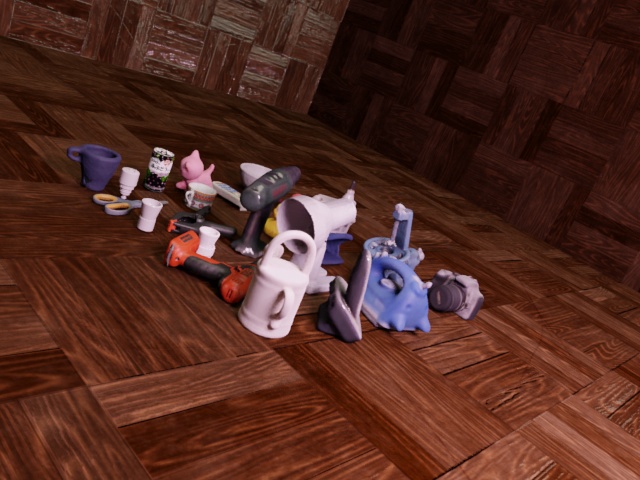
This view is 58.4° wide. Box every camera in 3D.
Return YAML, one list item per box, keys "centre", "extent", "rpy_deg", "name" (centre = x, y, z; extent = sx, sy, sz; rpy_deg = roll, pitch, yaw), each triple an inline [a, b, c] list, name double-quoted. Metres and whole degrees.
- centre: [0.337, 0.133, 1.486]
  extent: [0.137, 0.101, 0.142]
  rpy_deg: [3, 26, -45]
  name: "camera"

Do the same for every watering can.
- centre: [-0.075, 0.066, 1.036]
  extent: [0.101, 0.194, 0.172]
  rpy_deg: [5, 25, -43]
  name: "watering can"

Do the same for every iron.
- centre: [0.155, 0.101, 1.296]
  extent: [0.119, 0.141, 0.257]
  rpy_deg: [9, 22, -35]
  name: "iron"

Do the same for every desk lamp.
- centre: [-0.011, 0.003, 1.260]
  extent: [0.117, 0.213, 0.204]
  rpy_deg: [35, 22, 34]
  name: "desk lamp"

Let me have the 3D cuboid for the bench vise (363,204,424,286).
- centre: [0.196, 0.008, 1.481]
  extent: [0.121, 0.220, 0.208]
  rpy_deg: [32, 20, 27]
  name: "bench vise"

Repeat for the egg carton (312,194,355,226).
- centre: [0.038, -0.091, 1.824]
  extent: [0.151, 0.069, 0.107]
  rpy_deg: [14, 20, -25]
  name: "egg carton"

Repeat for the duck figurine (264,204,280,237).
- centre: [-0.104, -0.057, 1.532]
  extent: [0.077, 0.086, 0.105]
  rpy_deg: [25, 18, 7]
  name: "duck figurine"

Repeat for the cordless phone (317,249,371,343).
- centre: [0.067, 0.095, 1.138]
  extent: [0.094, 0.185, 0.147]
  rpy_deg: [19, 18, -9]
  name: "cordless phone"

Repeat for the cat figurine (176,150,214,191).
- centre: [-0.339, -0.187, 1.571]
  extent: [0.067, 0.118, 0.128]
  rpy_deg: [32, 20, 28]
  name: "cat figurine"

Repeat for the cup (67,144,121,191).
- centre: [-0.528, -0.165, 1.321]
  extent: [0.118, 0.095, 0.091]
  rpy_deg: [8, 23, -38]
  name: "cup"

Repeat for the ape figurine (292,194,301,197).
- centre: [-0.076, -0.092, 1.654]
  extent: [0.076, 0.092, 0.077]
  rpy_deg: [17, 19, -16]
  name: "ape figurine"

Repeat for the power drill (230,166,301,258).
- centre: [-0.129, -0.071, 1.341]
  extent: [0.075, 0.208, 0.230]
  rpy_deg: [26, 18, 12]
  name: "power drill"

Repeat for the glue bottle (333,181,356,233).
- centre: [0.073, -0.097, 1.714]
  extent: [0.078, 0.173, 0.037]
  rpy_deg: [7, 23, -39]
  name: "glue bottle"

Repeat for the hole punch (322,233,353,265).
- centre: [0.014, 0.005, 1.483]
  extent: [0.100, 0.091, 0.109]
  rpy_deg: [35, 22, 34]
  name: "hole punch"

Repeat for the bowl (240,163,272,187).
- centre: [-0.182, -0.176, 1.798]
  extent: [0.167, 0.075, 0.167]
  rpy_deg: [20, 18, -7]
  name: "bowl"
